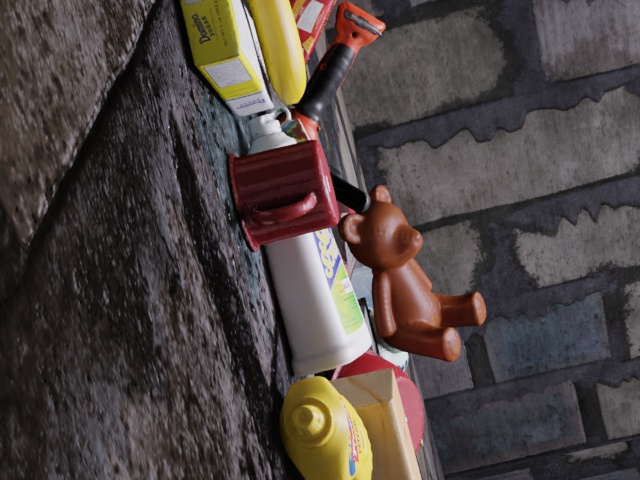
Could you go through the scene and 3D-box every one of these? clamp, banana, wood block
[{"bbox_3d":[-0.014,-0.081,1.285,0.120,0.039,0.172,27,6,-21],"label":"clamp"},{"bbox_3d":[-0.047,-0.203,0.995,0.070,0.037,0.198,46,-25,55],"label":"banana"},{"bbox_3d":[0.056,0.248,1.089,0.091,0.090,0.206,-75,151,-76],"label":"wood block"}]

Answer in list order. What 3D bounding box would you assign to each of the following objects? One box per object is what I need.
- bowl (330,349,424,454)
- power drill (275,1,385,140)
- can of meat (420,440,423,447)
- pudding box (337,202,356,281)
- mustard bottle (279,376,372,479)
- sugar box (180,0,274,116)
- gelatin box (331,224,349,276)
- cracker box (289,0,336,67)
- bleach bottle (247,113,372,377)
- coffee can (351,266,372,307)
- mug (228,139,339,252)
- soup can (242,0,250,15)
[{"bbox_3d":[0.071,0.199,1.187,0.161,0.055,0.162,16,71,-55],"label":"bowl"},{"bbox_3d":[0.004,-0.187,1.262,0.188,0.057,0.184,-61,-170,8],"label":"power drill"},{"bbox_3d":[0.084,0.241,1.393,0.102,0.084,0.057,66,12,-61],"label":"can of meat"},{"bbox_3d":[0.028,0.001,1.438,0.090,0.039,0.114,-94,-167,-51],"label":"pudding box"},{"bbox_3d":[0.003,0.169,0.922,0.191,0.058,0.096,60,18,-68],"label":"mustard bottle"},{"bbox_3d":[-0.084,-0.177,0.957,0.176,0.048,0.093,62,15,-80],"label":"sugar box"},{"bbox_3d":[0.014,0.034,1.318,0.089,0.030,0.073,102,-15,-57],"label":"gelatin box"},{"bbox_3d":[-0.026,-0.293,1.273,0.213,0.072,0.164,-92,-155,-66],"label":"cracker box"},{"bbox_3d":[-0.022,0.000,1.044,0.102,0.068,0.251,-21,93,-70],"label":"bleach bottle"},{"bbox_3d":[0.073,0.091,1.536,0.140,0.103,0.103,25,52,-82],"label":"coffee can"},{"bbox_3d":[-0.031,-0.040,0.951,0.117,0.081,0.093,-84,160,-74],"label":"mug"},{"bbox_3d":[-0.063,-0.216,1.124,0.102,0.068,0.068,55,22,-72],"label":"soup can"}]
